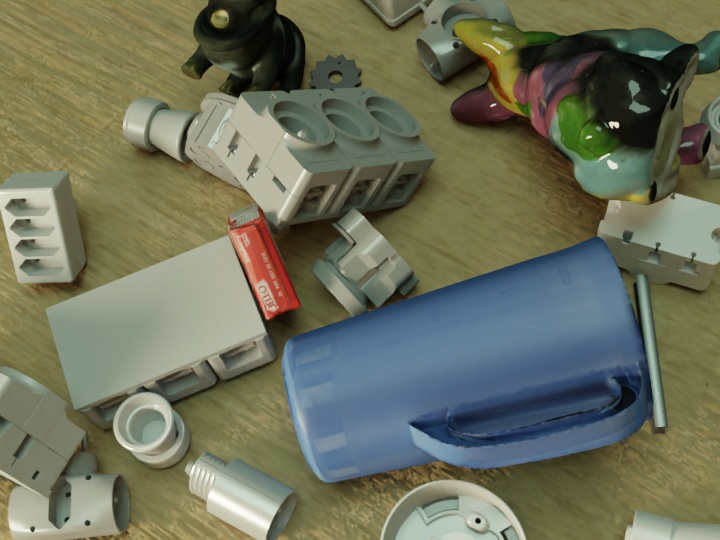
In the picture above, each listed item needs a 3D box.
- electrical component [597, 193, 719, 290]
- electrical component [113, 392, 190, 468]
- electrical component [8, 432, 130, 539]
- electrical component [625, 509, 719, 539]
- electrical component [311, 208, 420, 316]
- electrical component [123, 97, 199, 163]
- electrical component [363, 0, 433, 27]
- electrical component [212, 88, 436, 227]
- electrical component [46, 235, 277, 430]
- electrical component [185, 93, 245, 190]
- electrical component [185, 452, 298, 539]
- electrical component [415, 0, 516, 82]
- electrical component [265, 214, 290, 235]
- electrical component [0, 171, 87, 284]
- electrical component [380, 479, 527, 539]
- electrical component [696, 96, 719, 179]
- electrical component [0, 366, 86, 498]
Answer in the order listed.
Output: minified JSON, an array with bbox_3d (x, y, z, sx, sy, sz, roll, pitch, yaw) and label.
[{"bbox_3d":[0.229,-0.025,0.820,0.089,0.055,0.050,17,68,14],"label":"electrical component"},{"bbox_3d":[-0.153,0.120,0.799,0.045,0.055,0.045,-3,65,6],"label":"electrical component"},{"bbox_3d":[-0.213,0.159,0.795,0.077,0.043,0.079,-7,65,4],"label":"electrical component"},{"bbox_3d":[0.214,0.187,0.732,0.065,0.044,0.044,11,67,17],"label":"electrical component"},{"bbox_3d":[0.000,0.000,0.831,0.057,0.078,0.058,-43,27,-3],"label":"electrical component"},{"bbox_3d":[-0.168,-0.120,0.919,0.055,0.045,0.045,18,69,15],"label":"electrical component"},{"bbox_3d":[0.036,-0.292,0.968,0.109,0.056,0.108,-36,66,-10],"label":"electrical component"},{"bbox_3d":[-0.023,-0.094,0.833,0.150,0.061,0.089,-13,55,-47],"label":"electrical component"},{"bbox_3d":[-0.150,0.050,0.828,0.150,0.061,0.089,-22,65,-4],"label":"electrical component"},{"bbox_3d":[-0.102,-0.105,0.886,0.080,0.080,0.051,23,75,16],"label":"electrical component"},{"bbox_3d":[-0.091,0.160,0.779,0.081,0.043,0.043,25,70,17],"label":"electrical component"},{"bbox_3d":[0.081,-0.213,0.933,0.077,0.044,0.079,-32,62,-8],"label":"electrical component"},{"bbox_3d":[-0.058,-0.057,0.878,0.040,0.040,0.078,27,71,18],"label":"electrical component"},{"bbox_3d":[-0.254,-0.043,0.882,0.047,0.083,0.075,-2,27,6],"label":"electrical component"},{"bbox_3d":[0.065,0.197,0.732,0.099,0.064,0.099,-3,65,6],"label":"electrical component"},{"bbox_3d":[0.292,-0.108,0.852,0.048,0.055,0.066,-10,64,2],"label":"electrical component"},{"bbox_3d":[-0.282,0.098,0.780,0.150,0.089,0.061,14,65,36],"label":"electrical component"}]
